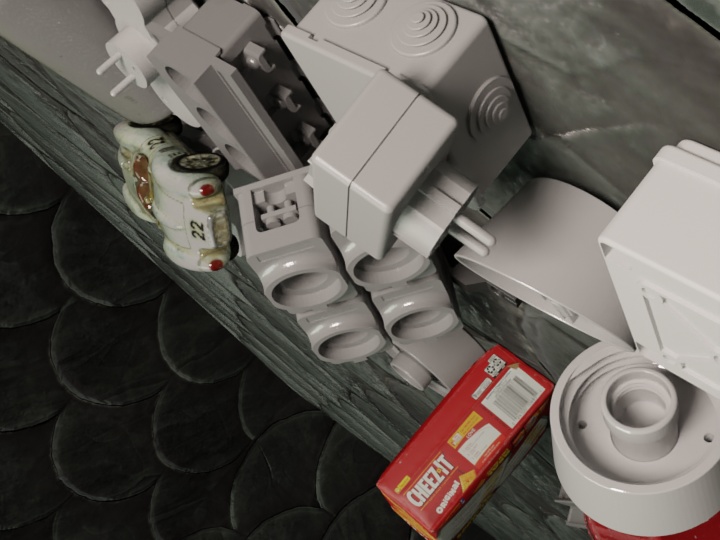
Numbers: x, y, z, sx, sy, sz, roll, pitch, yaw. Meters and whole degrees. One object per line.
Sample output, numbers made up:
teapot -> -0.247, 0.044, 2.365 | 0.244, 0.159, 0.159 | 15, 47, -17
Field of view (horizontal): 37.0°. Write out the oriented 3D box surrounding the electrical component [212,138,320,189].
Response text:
electrical component -> -0.052, -0.065, 0.780 | 0.099, 0.064, 0.099 | 48, 167, 15

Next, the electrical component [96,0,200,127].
electrical component -> -0.137, -0.142, 0.688 | 0.052, 0.073, 0.138 | 31, 158, 37

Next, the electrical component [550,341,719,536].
electrical component -> 0.158, 0.086, 0.599 | 0.108, 0.108, 0.060 | 32, 161, 35

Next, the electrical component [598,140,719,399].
electrical component -> 0.159, 0.016, 0.420 | 0.109, 0.056, 0.108 | 32, 167, 35

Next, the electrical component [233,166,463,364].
electrical component -> 0.000, 0.000, 0.736 | 0.186, 0.105, 0.060 | 57, -161, -60

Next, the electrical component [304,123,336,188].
electrical component -> 0.006, -0.065, 0.597 | 0.042, 0.063, 0.081 | 41, 170, 0

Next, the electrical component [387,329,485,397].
electrical component -> 0.062, 0.078, 1.016 | 0.108, 0.060, 0.108 | 38, 170, 8

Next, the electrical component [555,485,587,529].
electrical component -> 0.217, 0.189, 0.931 | 0.063, 0.078, 0.121 | 17, 169, 1

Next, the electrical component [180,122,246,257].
electrical component -> -0.123, -0.078, 0.896 | 0.150, 0.062, 0.089 | 27, 132, 51

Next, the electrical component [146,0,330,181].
electrical component -> -0.070, -0.110, 0.671 | 0.079, 0.063, 0.121 | 33, 168, 33

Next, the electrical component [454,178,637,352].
electrical component -> 0.103, 0.002, 0.538 | 0.099, 0.064, 0.099 | 38, 170, 8

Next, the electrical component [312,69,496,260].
electrical component -> 0.024, -0.030, 0.447 | 0.076, 0.047, 0.083 | 36, 169, 6

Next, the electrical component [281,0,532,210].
electrical component -> 0.024, -0.084, 0.490 | 0.100, 0.048, 0.099 | 32, 167, 35
